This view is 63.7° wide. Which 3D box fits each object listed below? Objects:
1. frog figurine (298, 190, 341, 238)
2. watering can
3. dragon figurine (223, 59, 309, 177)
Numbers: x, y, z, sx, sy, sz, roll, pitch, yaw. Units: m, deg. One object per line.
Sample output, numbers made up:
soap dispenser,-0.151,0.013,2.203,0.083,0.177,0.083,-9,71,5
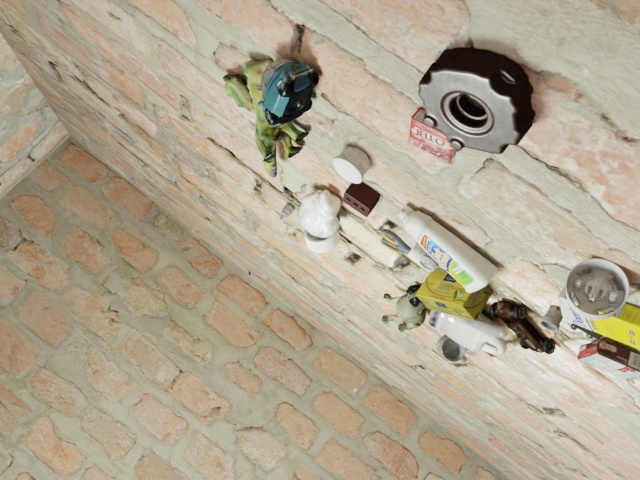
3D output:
frog figurine,0.004,-0.072,1.440,0.137,0.123,0.159,59,172,0
watering can,0.401,0.226,1.384,0.226,0.105,0.342,31,169,22
dragon figurine,-0.153,-0.304,1.264,0.243,0.123,0.405,56,160,3
